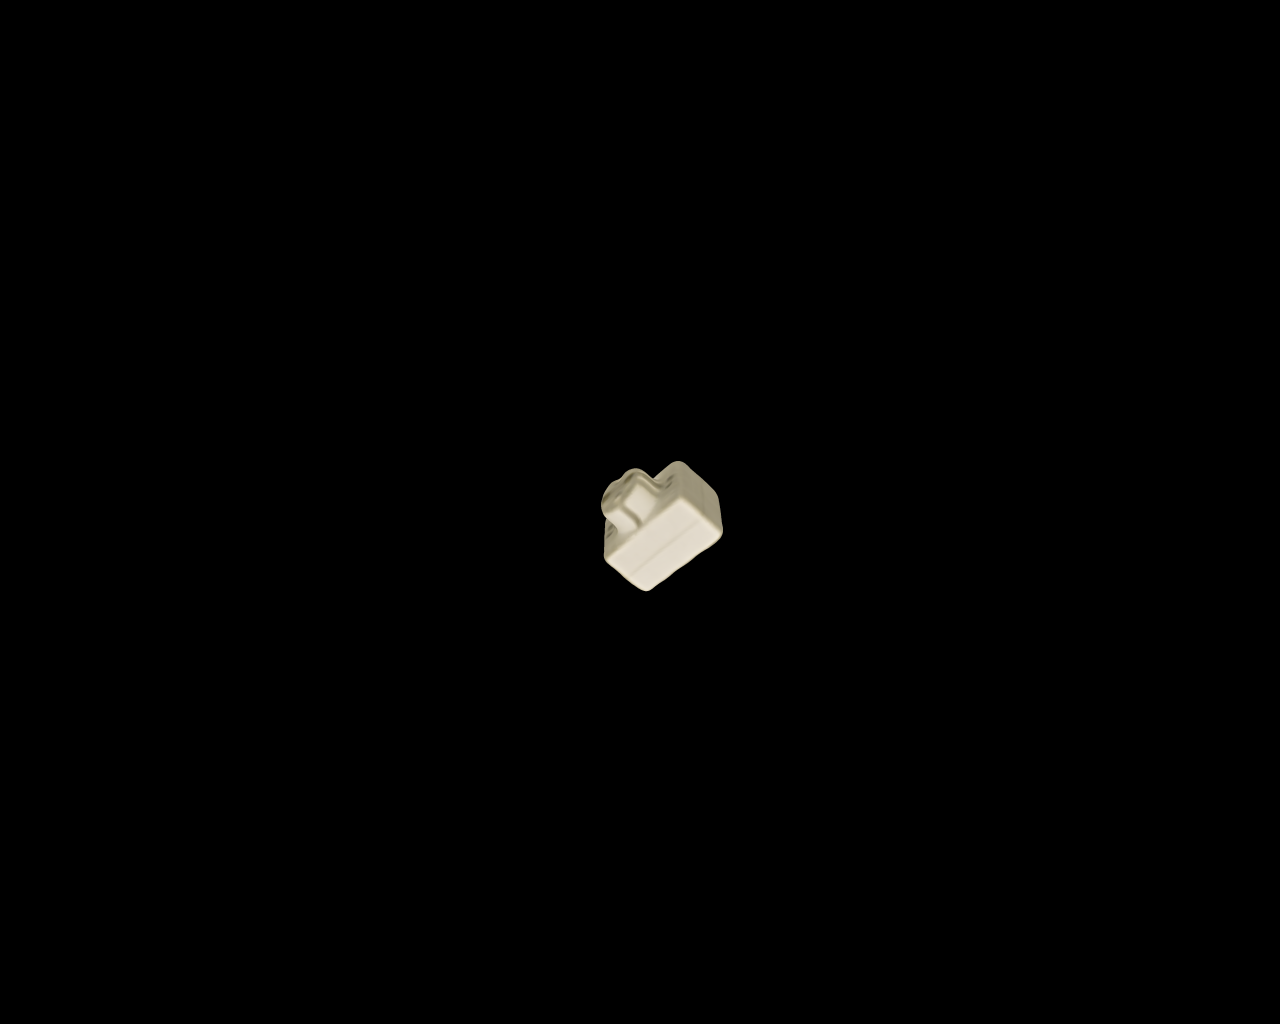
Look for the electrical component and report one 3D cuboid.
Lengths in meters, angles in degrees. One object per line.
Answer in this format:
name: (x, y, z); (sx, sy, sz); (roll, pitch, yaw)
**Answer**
electrical component: (0.001, -0.003, 0.650); (0.065, 0.076, 0.047); (-39, 24, 22)
